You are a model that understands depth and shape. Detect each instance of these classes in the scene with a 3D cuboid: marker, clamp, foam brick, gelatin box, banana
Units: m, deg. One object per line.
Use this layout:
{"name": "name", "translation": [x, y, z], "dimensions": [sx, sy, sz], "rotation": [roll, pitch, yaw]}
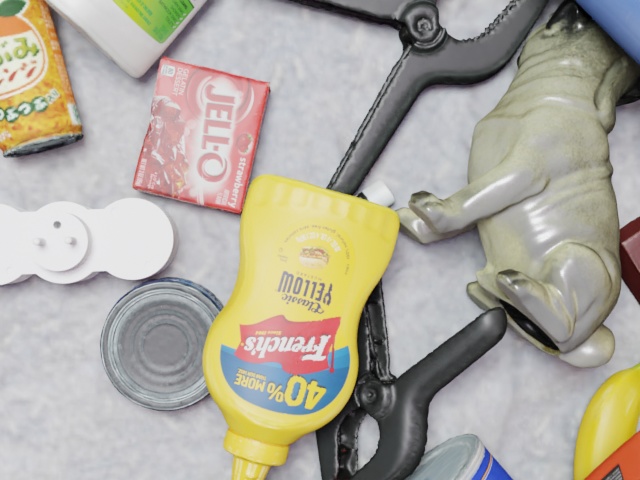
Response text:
{"name": "marker", "translation": [-0.005, 0.001, 0.706], "dimensions": [0.121, 0.020, 0.020], "rotation": [-35, 92, -1]}
{"name": "clamp", "translation": [0.055, -0.144, 0.696], "dimensions": [0.210, 0.036, 0.164], "rotation": [-31, 98, -3]}
{"name": "foam brick", "translation": [0.231, 0.019, 0.700], "dimensions": [0.053, 0.051, 0.078], "rotation": [-33, 92, -1]}
{"name": "gelatin box", "translation": [-0.077, -0.068, 0.697], "dimensions": [0.073, 0.030, 0.089], "rotation": [13, 90, -2]}
{"name": "clamp", "translation": [0.037, 0.090, 0.689], "dimensions": [0.120, 0.039, 0.171], "rotation": [38, 104, 41]}
{"name": "banana", "translation": [0.203, 0.173, 0.707], "dimensions": [0.069, 0.037, 0.198], "rotation": [-1, 91, -2]}

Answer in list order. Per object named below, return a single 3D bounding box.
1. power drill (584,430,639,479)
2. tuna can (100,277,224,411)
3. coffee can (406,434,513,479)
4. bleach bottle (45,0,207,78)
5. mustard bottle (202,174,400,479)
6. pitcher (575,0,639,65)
{"name": "power drill", "translation": [0.261, 0.153, 0.633], "dimensions": [0.187, 0.185, 0.057], "rotation": [8, 47, -17]}
{"name": "tuna can", "translation": [-0.099, 0.068, 0.696], "dimensions": [0.086, 0.034, 0.086], "rotation": [0, 91, -2]}
{"name": "coffee can", "translation": [0.106, 0.208, 0.671], "dimensions": [0.103, 0.103, 0.140], "rotation": [-41, 92, -1]}
{"name": "bleach bottle", "translation": [-0.067, -0.224, 0.662], "dimensions": [0.068, 0.102, 0.251], "rotation": [40, 88, 28]}
{"name": "mustard bottle", "translation": [-0.021, 0.061, 0.662], "dimensions": [0.096, 0.058, 0.191], "rotation": [16, 90, -7]}
{"name": "pitcher", "translation": [0.175, -0.202, 0.608], "dimensions": [0.144, 0.149, 0.243], "rotation": [-15, 54, -36]}
